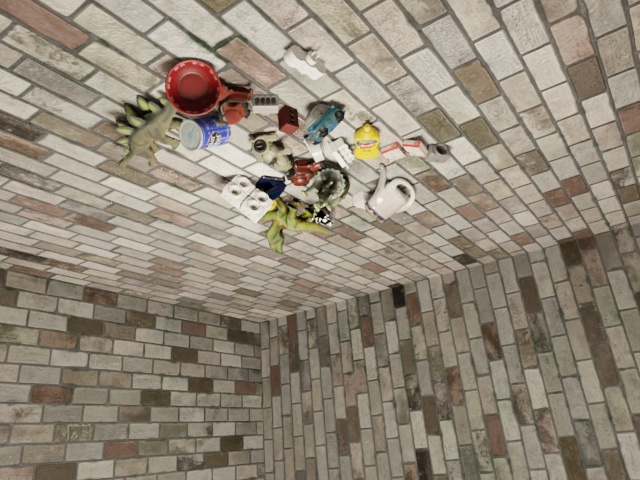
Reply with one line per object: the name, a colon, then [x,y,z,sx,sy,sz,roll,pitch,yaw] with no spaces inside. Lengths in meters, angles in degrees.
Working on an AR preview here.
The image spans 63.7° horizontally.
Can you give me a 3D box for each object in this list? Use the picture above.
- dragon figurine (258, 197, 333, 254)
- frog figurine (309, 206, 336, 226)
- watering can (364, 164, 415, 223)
dragon figurine: [-0.142,-0.051,2.315,0.122,0.415,0.240,4,120,-55]
frog figurine: [0.007,-0.124,2.459,0.137,0.122,0.161,-17,-168,7]
watering can: [0.287,-0.198,2.272,0.222,0.106,0.343,-42,138,14]
